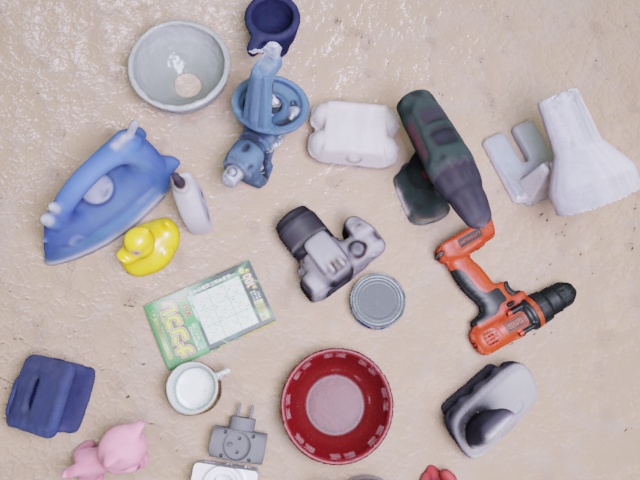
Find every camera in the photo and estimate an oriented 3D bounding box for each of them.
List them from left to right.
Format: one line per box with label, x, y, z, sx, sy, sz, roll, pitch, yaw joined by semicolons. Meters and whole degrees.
camera;0.008;0.003;0.877;0.143;0.101;0.136;-37;79;-11

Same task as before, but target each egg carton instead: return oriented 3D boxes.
egg carton;0.056;-0.172;0.942;0.150;0.069;0.107;4;75;-1

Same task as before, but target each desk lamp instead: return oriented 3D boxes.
desk lamp;0.357;-0.121;0.864;0.118;0.213;0.203;-24;77;-8

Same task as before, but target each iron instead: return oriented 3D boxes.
iron;-0.340;-0.071;0.864;0.118;0.141;0.258;39;77;9

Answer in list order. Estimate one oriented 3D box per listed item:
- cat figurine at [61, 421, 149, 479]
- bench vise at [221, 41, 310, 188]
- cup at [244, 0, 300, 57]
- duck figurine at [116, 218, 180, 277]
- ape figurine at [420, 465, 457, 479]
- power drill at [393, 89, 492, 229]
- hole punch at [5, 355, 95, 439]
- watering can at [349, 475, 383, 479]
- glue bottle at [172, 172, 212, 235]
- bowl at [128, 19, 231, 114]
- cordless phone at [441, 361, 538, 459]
cat figurine;-0.286;0.293;0.779;0.128;0.118;0.067;-21;76;-7
bench vise;-0.081;-0.180;0.862;0.121;0.220;0.207;8;75;0
cup;-0.085;-0.342;0.970;0.091;0.095;0.118;28;76;6
duck figurine;-0.266;0.003;0.875;0.077;0.086;0.105;43;78;9
ape figurine;0.162;0.359;0.791;0.078;0.092;0.076;-16;76;-6
power drill;0.173;-0.097;0.854;0.075;0.208;0.229;-20;76;-7
hole punch;-0.389;0.221;0.809;0.101;0.091;0.109;11;75;1
watering can;0.076;0.367;0.732;0.173;0.194;0.101;9;75;1
glue bottle;-0.196;-0.065;0.851;0.037;0.173;0.078;-14;75;-5
bowl;-0.228;-0.276;0.958;0.167;0.075;0.167;1;75;-2
cordless phone;0.249;0.230;0.780;0.148;0.185;0.094;-41;80;-11
